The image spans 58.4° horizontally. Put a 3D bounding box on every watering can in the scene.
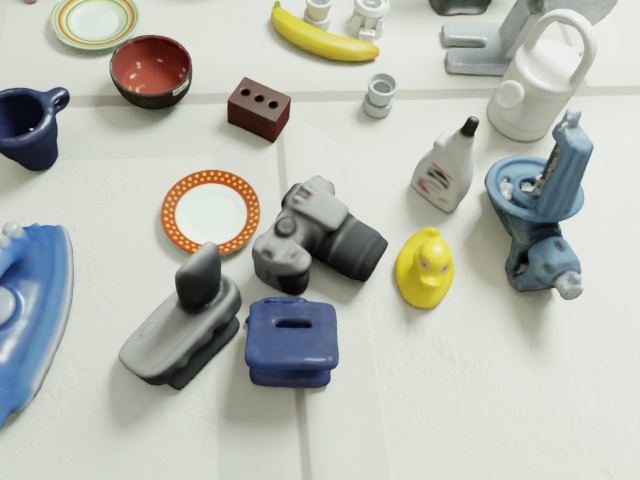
[{"bbox_3d":[0.311,-0.228,0.799,0.101,0.194,0.173,27,65,8],"label":"watering can"}]

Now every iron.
[{"bbox_3d":[-0.351,0.067,0.618,0.118,0.141,0.258,12,64,1],"label":"iron"}]

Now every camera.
[{"bbox_3d":[0.007,0.003,0.708,0.136,0.101,0.143,31,65,9],"label":"camera"}]

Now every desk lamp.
[{"bbox_3d":[0.309,-0.348,0.845,0.203,0.213,0.118,-1,64,-6],"label":"desk lamp"}]

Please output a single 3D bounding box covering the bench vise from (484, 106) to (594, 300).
[{"bbox_3d":[0.288,-0.043,0.693,0.122,0.220,0.207,-24,69,-16],"label":"bench vise"}]

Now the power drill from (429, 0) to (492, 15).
[{"bbox_3d":[0.240,-0.460,0.895,0.230,0.208,0.075,-7,65,-9],"label":"power drill"}]

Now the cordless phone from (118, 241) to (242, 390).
[{"bbox_3d":[-0.153,0.075,0.609,0.094,0.185,0.148,34,66,11],"label":"cordless phone"}]

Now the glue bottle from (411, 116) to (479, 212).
[{"bbox_3d":[0.169,-0.104,0.736,0.078,0.173,0.037,37,67,13],"label":"glue bottle"}]

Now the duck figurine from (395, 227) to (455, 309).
[{"bbox_3d":[0.138,0.025,0.719,0.077,0.086,0.104,11,64,0],"label":"duck figurine"}]

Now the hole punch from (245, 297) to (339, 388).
[{"bbox_3d":[-0.034,0.111,0.657,0.108,0.091,0.101,2,64,-5],"label":"hole punch"}]

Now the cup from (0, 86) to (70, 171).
[{"bbox_3d":[-0.368,-0.142,0.743,0.091,0.095,0.118,41,67,14],"label":"cup"}]

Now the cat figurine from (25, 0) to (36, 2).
[{"bbox_3d":[-0.465,-0.449,0.869,0.067,0.118,0.127,-40,74,-21],"label":"cat figurine"}]
